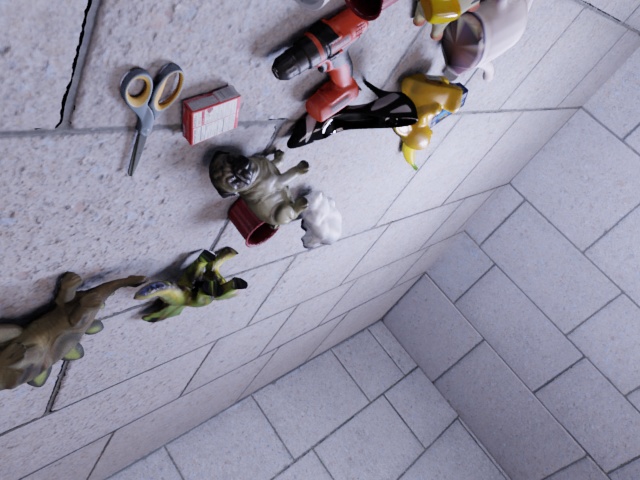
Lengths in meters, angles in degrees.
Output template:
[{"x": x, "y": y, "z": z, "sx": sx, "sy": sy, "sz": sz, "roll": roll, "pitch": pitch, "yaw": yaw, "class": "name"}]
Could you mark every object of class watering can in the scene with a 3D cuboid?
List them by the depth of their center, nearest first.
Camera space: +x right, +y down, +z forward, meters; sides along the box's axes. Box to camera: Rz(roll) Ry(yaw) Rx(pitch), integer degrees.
[{"x": 0.370, "y": -0.439, "z": 1.153, "sx": 0.226, "sy": 0.105, "sz": 0.340, "roll": -33, "pitch": 159, "yaw": -17, "class": "watering can"}]

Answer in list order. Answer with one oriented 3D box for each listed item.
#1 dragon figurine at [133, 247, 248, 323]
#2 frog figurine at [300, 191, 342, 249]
[{"x": -0.308, "y": 0.133, "z": 1.169, "sx": 0.239, "sy": 0.123, "sz": 0.412, "roll": -41, "pitch": 163, "yaw": 29, "class": "dragon figurine"}, {"x": 0.004, "y": -0.065, "z": 1.294, "sx": 0.155, "sy": 0.123, "sz": 0.141, "roll": 104, "pitch": 6, "yaw": -45, "class": "frog figurine"}]
